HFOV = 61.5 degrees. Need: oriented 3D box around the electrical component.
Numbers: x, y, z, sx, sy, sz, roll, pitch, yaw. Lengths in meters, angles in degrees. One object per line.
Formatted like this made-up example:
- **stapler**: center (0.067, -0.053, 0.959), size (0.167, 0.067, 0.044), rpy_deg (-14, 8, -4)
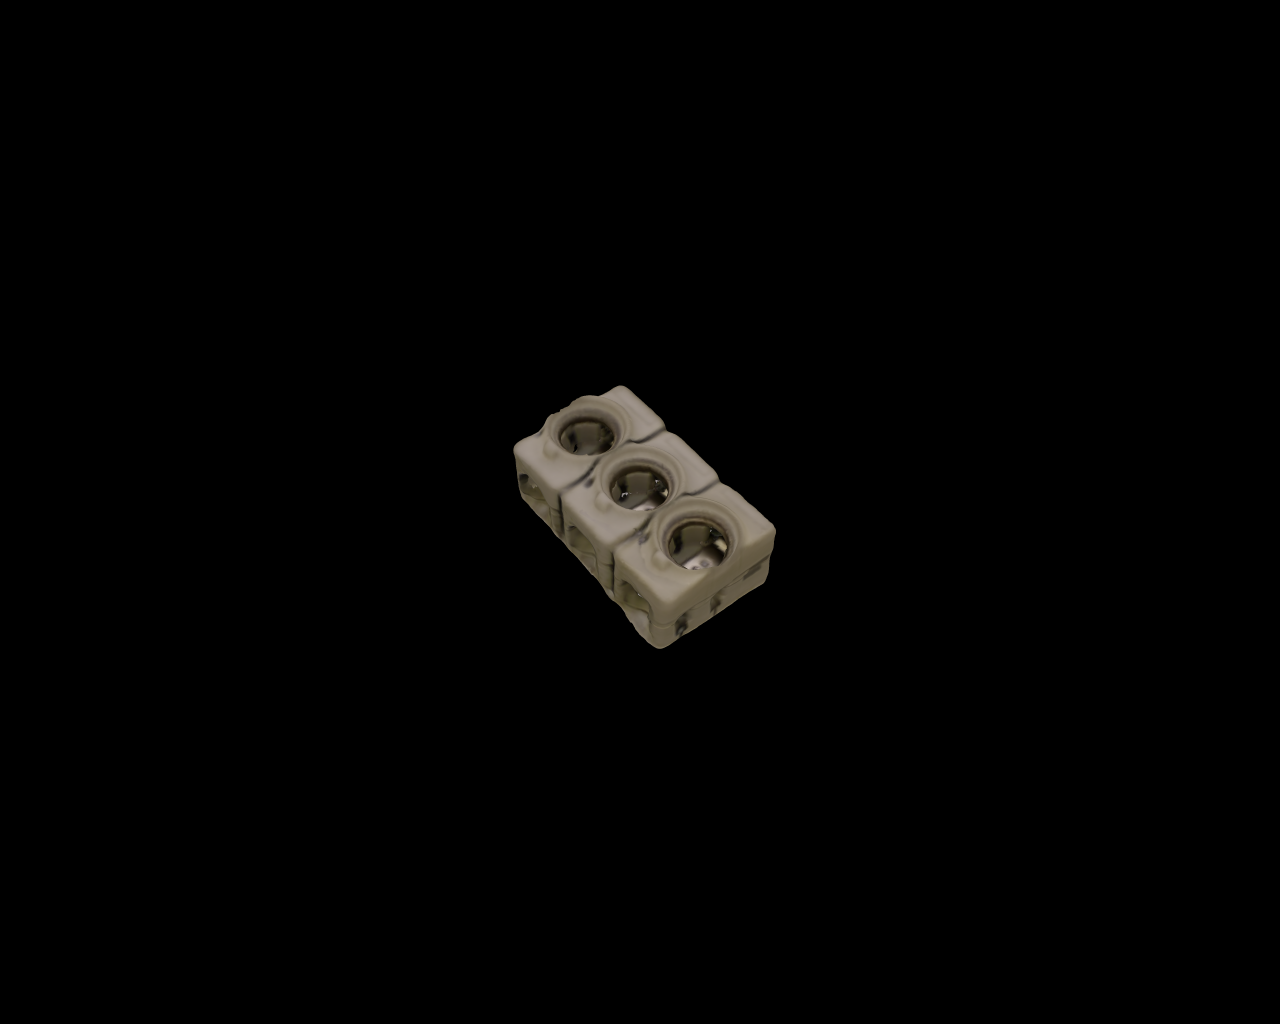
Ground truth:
- **electrical component**: center (0.001, -0.003, 0.650), size (0.090, 0.150, 0.061), rpy_deg (-32, -32, -22)
